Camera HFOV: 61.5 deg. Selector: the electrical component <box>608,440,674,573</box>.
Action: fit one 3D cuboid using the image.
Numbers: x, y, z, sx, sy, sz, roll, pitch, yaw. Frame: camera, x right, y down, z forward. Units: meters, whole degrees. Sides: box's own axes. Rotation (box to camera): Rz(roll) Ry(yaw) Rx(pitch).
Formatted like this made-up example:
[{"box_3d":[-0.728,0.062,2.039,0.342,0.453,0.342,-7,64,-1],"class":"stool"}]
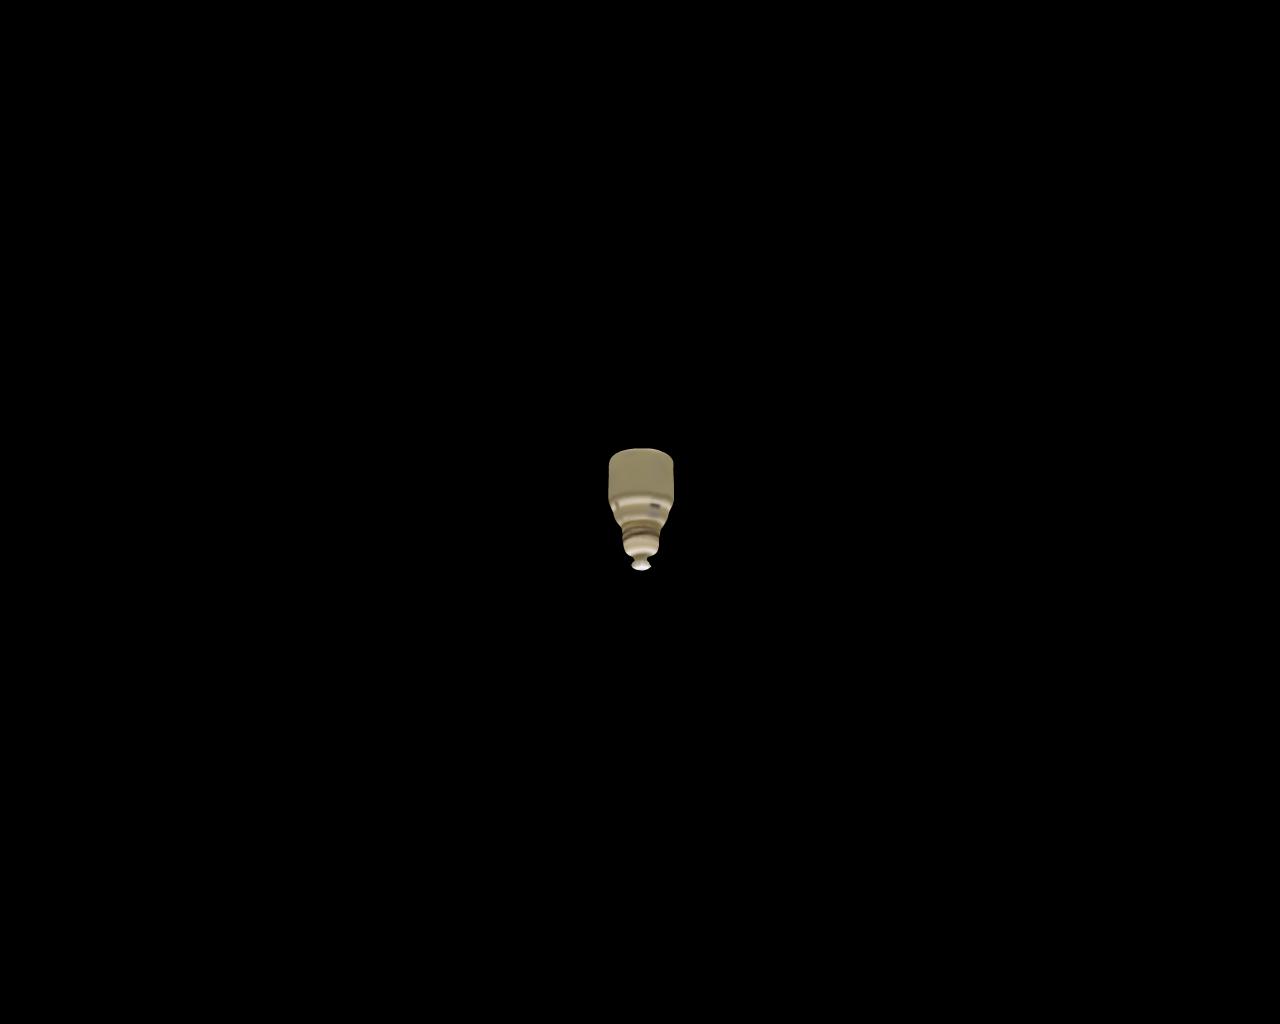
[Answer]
[{"box_3d":[0.001,-0.003,0.650,0.040,0.078,0.040,0,-18,0],"class":"electrical component"}]
